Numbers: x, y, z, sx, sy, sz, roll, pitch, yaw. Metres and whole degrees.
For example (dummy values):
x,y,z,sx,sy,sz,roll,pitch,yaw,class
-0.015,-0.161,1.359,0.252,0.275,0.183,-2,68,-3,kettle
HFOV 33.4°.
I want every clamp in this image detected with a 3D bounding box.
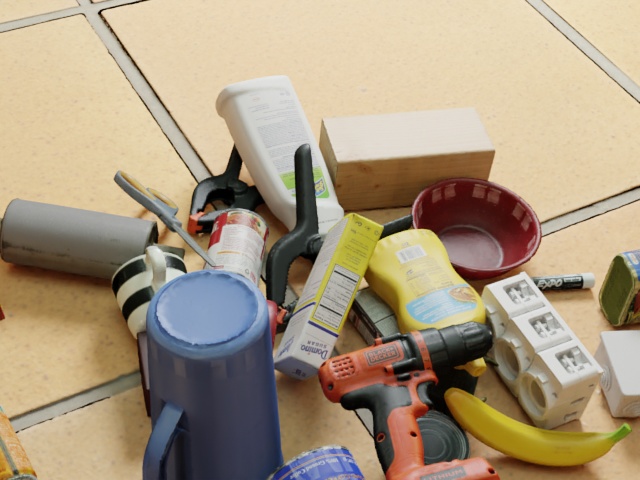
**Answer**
x,y,z,sx,sy,sz,roll,pitch,yaw,class
-0.095,-0.057,1.339,0.120,0.039,0.171,27,53,16,clamp
-0.008,0.002,1.240,0.164,0.036,0.210,40,73,-6,clamp

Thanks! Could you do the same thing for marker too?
x,y,z,sx,sy,sz,roll,pitch,yaw,class
0.274,0.053,1.295,0.121,0.020,0.020,-3,48,-10,marker

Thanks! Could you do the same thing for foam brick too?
x,y,z,sx,sy,sz,roll,pitch,yaw,class
-0.164,0.140,1.134,0.053,0.051,0.078,-8,49,-14,foam brick

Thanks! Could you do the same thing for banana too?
x,y,z,sx,sy,sz,roll,pitch,yaw,class
0.219,0.200,1.115,0.197,0.070,0.037,11,18,-4,banana

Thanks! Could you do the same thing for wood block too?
x,y,z,sx,sy,sz,roll,pitch,yaw,class
0.108,-0.104,1.373,0.206,0.090,0.091,-6,48,-12,wood block

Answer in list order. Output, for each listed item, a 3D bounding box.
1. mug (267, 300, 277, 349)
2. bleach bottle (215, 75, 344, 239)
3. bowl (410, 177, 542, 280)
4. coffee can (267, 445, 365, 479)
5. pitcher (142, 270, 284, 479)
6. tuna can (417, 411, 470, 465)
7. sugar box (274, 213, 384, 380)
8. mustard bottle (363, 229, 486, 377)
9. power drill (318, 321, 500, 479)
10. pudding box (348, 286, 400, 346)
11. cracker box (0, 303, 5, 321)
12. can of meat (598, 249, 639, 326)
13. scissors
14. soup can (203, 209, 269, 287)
x,y,z,sx,sy,sz,roll,pitch,yaw,class
-0.093,0.112,1.150,0.081,0.093,0.117,8,62,-6,mug
-0.041,-0.078,1.312,0.102,0.068,0.251,-15,71,-21,bleach bottle
0.187,-0.004,1.312,0.162,0.055,0.162,4,47,-4,bowl
0.016,0.278,0.993,0.102,0.103,0.140,-16,51,-21,coffee can
-0.105,0.154,0.997,0.145,0.243,0.149,-9,43,-10,pitcher
0.112,0.220,1.107,0.086,0.034,0.086,4,47,-4,tuna can
0.007,0.063,1.159,0.048,0.093,0.176,24,72,-10,sugar box
0.126,0.073,1.173,0.096,0.058,0.192,-16,49,-19,mustard bottle
0.107,0.171,1.042,0.184,0.057,0.188,-16,50,-5,power drill
0.099,0.085,1.230,0.113,0.039,0.090,-19,51,-26,pudding box
-0.465,0.023,1.185,0.164,0.072,0.214,-22,53,-18,cracker box
0.384,0.052,1.255,0.083,0.102,0.057,-10,49,-13,can of meat
-0.169,-0.020,1.268,0.202,0.096,0.016,39,98,25,scissors
-0.099,0.023,1.242,0.068,0.068,0.102,8,47,0,soup can
